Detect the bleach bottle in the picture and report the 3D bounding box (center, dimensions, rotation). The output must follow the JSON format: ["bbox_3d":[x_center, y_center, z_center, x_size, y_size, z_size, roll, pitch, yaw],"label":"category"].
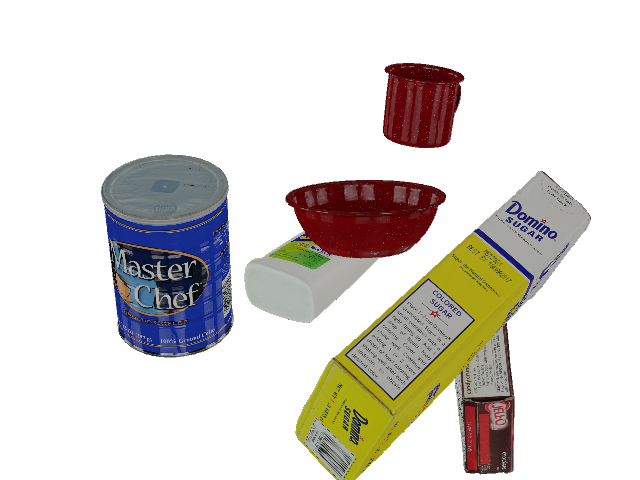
[{"bbox_3d":[0.019,0.008,1.316,0.103,0.068,0.250,17,35,29],"label":"bleach bottle"}]

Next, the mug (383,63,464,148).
[{"bbox_3d":[0.125,-0.161,1.264,0.093,0.081,0.117,23,28,37],"label":"mug"}]

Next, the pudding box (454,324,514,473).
[{"bbox_3d":[0.115,0.093,0.751,0.039,0.113,0.090,-4,-44,4],"label":"pudding box"}]

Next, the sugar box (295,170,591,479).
[{"bbox_3d":[0.066,0.045,0.559,0.176,0.048,0.093,-37,-17,-31],"label":"sugar box"}]

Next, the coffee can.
[{"bbox_3d":[-0.127,0.013,0.903,0.103,0.140,0.103,0,34,0],"label":"coffee can"}]

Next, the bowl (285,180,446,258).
[{"bbox_3d":[0.046,-0.020,1.074,0.162,0.055,0.162,-2,14,0],"label":"bowl"}]
